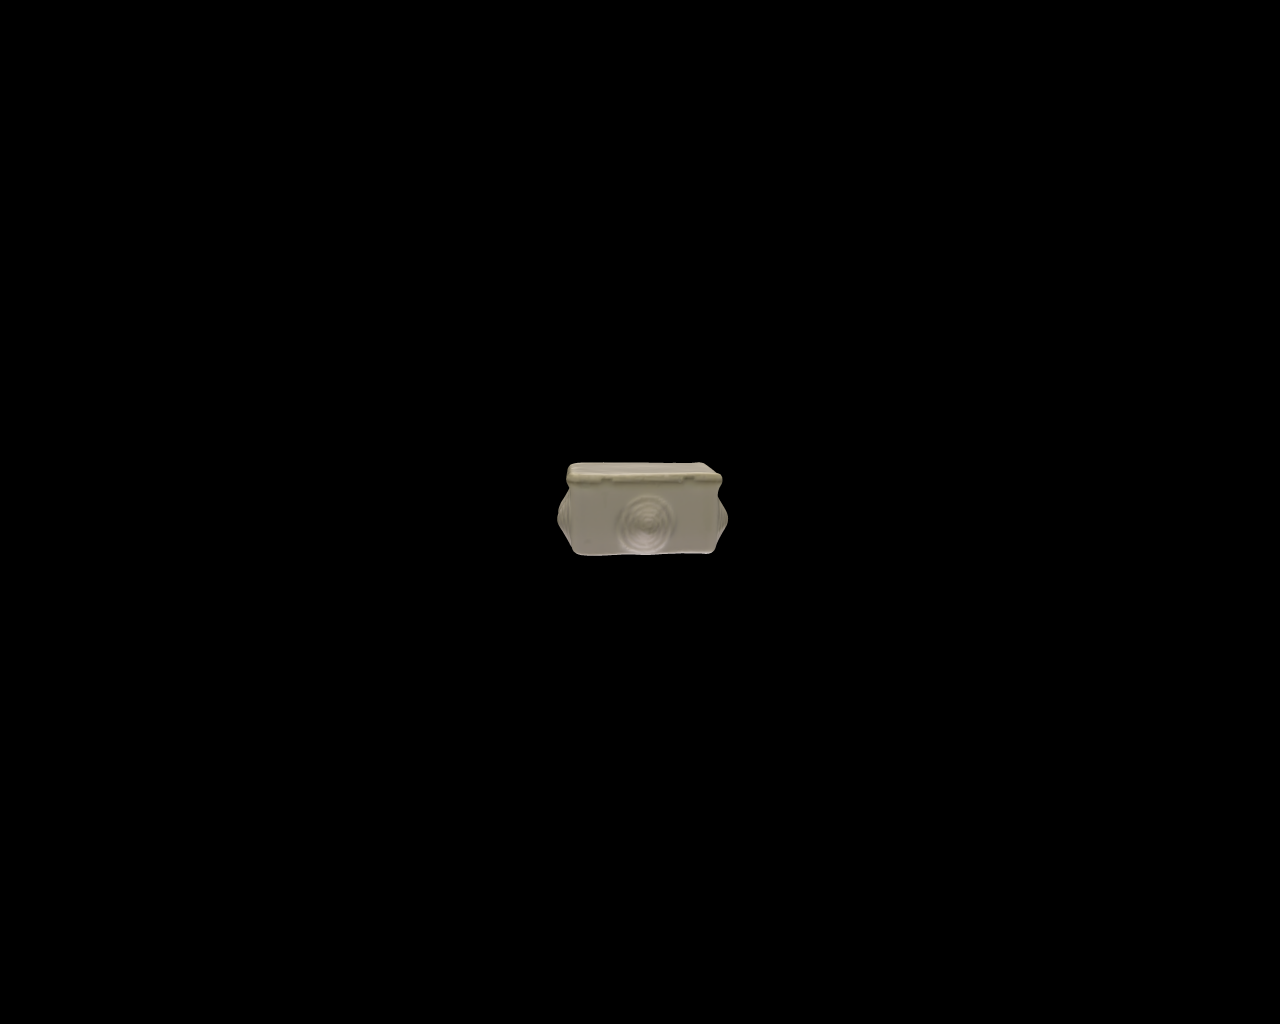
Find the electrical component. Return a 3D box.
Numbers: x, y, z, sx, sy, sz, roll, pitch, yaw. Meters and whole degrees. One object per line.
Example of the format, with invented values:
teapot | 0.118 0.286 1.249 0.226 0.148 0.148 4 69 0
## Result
electrical component | 0.001 -0.003 0.650 0.100 0.048 0.100 0 7 -4
